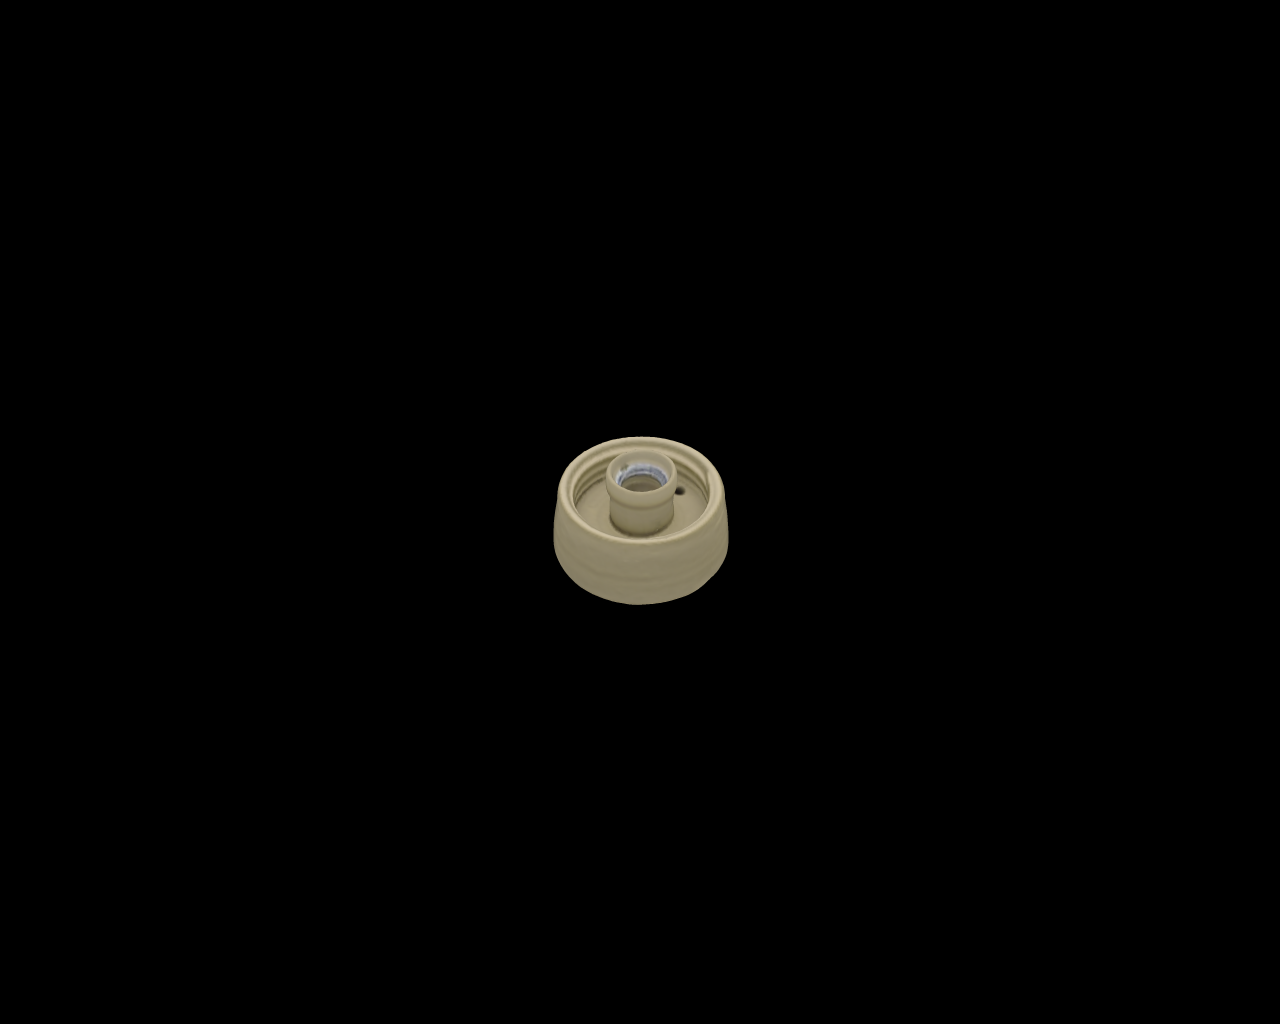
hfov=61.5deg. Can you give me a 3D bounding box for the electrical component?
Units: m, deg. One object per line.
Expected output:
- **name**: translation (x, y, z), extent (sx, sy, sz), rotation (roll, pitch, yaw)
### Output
- **electrical component**: translation (0.001, -0.003, 0.650), extent (0.108, 0.060, 0.108), rotation (0, 42, 0)
